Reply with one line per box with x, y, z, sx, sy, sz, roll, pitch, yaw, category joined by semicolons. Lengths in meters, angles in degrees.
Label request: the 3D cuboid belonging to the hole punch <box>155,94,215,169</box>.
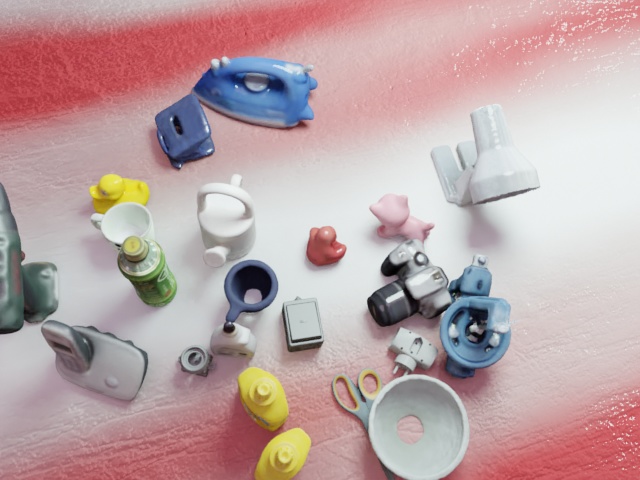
-0.263;-0.210;1.101;0.101;0.091;0.108;-21;72;-14;hole punch

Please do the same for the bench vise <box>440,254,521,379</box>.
0.259;0.115;0.961;0.121;0.220;0.207;-5;69;-8;bench vise

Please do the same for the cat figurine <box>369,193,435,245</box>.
0.153;-0.041;1.067;0.127;0.118;0.067;25;68;4;cat figurine

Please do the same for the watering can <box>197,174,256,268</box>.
-0.160;-0.037;0.988;0.101;0.194;0.173;-9;70;-10;watering can

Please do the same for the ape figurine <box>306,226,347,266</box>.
0.010;0.004;1.047;0.076;0.092;0.077;-34;75;-17;ape figurine

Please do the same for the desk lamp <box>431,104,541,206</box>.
0.304;-0.141;1.072;0.118;0.213;0.203;-12;70;-11;desk lamp

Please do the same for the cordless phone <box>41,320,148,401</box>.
-0.349;0.180;0.885;0.147;0.185;0.094;17;67;1;cordless phone

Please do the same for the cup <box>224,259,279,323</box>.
-0.125;0.101;0.991;0.091;0.095;0.118;28;68;5;cup

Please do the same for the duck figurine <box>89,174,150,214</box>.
-0.368;-0.090;1.044;0.105;0.086;0.077;-15;71;-12;duck figurine

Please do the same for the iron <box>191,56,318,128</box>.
-0.132;-0.314;1.130;0.258;0.141;0.118;6;68;-4;iron

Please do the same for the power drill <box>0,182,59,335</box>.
-0.488;0.046;0.910;0.076;0.208;0.229;-9;70;-10;power drill

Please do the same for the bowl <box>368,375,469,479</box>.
0.156;0.312;0.950;0.167;0.075;0.167;2;68;-5;bowl

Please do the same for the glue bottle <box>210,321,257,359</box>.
-0.142;0.157;0.924;0.078;0.173;0.037;8;68;-3;glue bottle

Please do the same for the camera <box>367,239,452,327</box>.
0.149;0.084;1.026;0.137;0.101;0.143;-24;73;-15;camera
